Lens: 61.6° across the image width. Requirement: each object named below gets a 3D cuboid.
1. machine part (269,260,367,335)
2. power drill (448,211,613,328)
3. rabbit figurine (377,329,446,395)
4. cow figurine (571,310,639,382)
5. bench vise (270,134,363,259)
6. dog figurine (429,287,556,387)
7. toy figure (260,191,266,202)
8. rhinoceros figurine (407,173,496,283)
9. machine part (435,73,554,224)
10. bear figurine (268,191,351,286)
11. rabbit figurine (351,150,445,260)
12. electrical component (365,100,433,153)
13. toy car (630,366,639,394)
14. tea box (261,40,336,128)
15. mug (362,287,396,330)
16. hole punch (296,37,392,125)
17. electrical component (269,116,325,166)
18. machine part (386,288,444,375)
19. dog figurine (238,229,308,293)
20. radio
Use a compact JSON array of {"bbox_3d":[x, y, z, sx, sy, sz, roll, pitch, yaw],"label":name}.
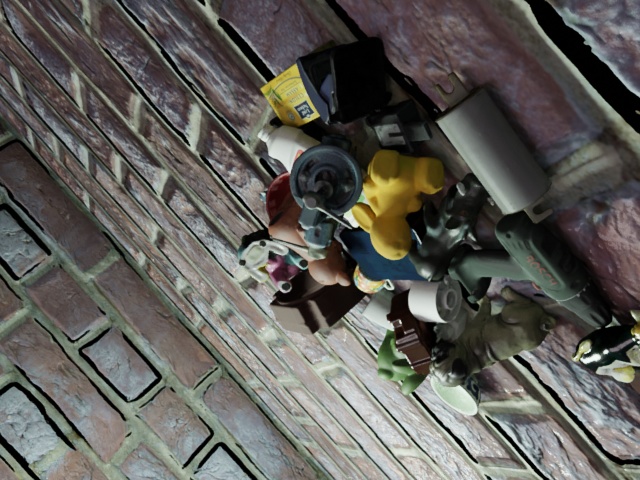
[{"bbox_3d":[-0.005,0.129,1.279,0.201,0.201,0.087,-3,122,56],"label":"machine part"},{"bbox_3d":[0.322,0.060,0.863,0.232,0.086,0.207,48,158,-18],"label":"power drill"},{"bbox_3d":[0.216,0.268,1.234,0.170,0.159,0.121,-17,103,44],"label":"rabbit figurine"},{"bbox_3d":[0.445,0.146,0.774,0.098,0.068,0.167,13,147,-5],"label":"cow figurine"},{"bbox_3d":[-0.002,-0.059,0.875,0.129,0.240,0.223,24,106,2],"label":"bench vise"},{"bbox_3d":[0.300,0.190,0.944,0.121,0.190,0.172,50,151,-7],"label":"dog figurine"},{"bbox_3d":[-0.080,-0.079,1.272,0.155,0.058,0.064,37,139,28],"label":"toy figure"},{"bbox_3d":[0.207,-0.022,0.866,0.073,0.112,0.190,22,114,-10],"label":"rhinoceros figurine"},{"bbox_3d":[0.239,-0.122,0.744,0.243,0.079,0.079,52,152,-9],"label":"machine part"},{"bbox_3d":[-0.005,0.000,1.094,0.195,0.132,0.120,38,163,-16],"label":"bear figurine"},{"bbox_3d":[0.113,-0.053,0.896,0.162,0.122,0.173,173,99,-66],"label":"rabbit figurine"},{"bbox_3d":[0.134,-0.179,0.849,0.119,0.048,0.074,1,129,53],"label":"electrical component"},{"bbox_3d":[0.534,0.196,0.772,0.089,0.053,0.202,54,157,8],"label":"toy car"},{"bbox_3d":[-0.020,-0.263,0.935,0.098,0.068,0.170,55,150,-14],"label":"tea box"},{"bbox_3d":[0.158,0.171,1.239,0.107,0.081,0.109,32,145,9],"label":"mug"},{"bbox_3d":[0.035,-0.243,0.825,0.092,0.142,0.115,16,126,42],"label":"hole punch"},{"bbox_3d":[-0.035,-0.180,1.076,0.134,0.058,0.114,32,151,27],"label":"electrical component"},{"bbox_3d":[0.202,0.191,1.114,0.056,0.179,0.179,-27,108,23],"label":"machine part"},{"bbox_3d":[-0.096,0.026,1.271,0.191,0.108,0.219,29,-165,-10],"label":"dog figurine"},{"bbox_3d":[0.151,0.010,1.049,0.131,0.073,0.230,55,153,-17],"label":"radio"}]
